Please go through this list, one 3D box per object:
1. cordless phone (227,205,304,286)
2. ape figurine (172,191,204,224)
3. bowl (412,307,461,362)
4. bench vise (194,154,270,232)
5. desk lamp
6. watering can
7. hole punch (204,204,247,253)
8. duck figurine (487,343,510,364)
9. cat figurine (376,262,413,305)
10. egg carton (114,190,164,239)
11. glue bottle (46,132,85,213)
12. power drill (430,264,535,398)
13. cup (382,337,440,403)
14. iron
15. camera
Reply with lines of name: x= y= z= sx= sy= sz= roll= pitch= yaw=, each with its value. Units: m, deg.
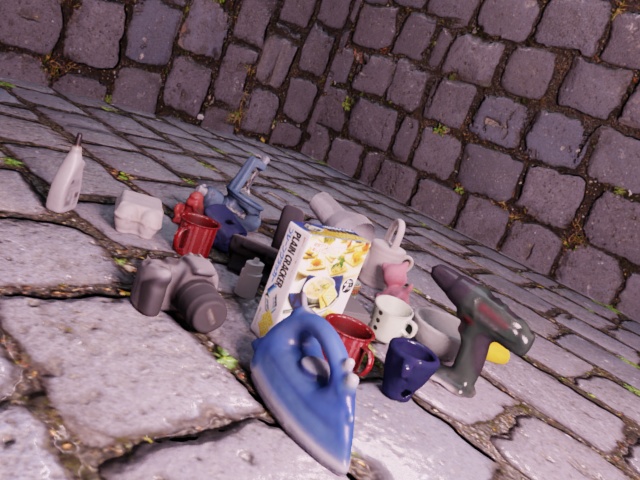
cordless phone: x=-0.118 y=-0.005 z=1.271 sx=0.147 sy=0.185 sz=0.094 roll=22 pitch=14 yaw=0
ape figurine: x=-0.323 y=-0.080 z=1.448 sx=0.077 sy=0.092 sz=0.076 roll=29 pitch=16 yaw=29
bowl: x=0.268 y=0.216 z=1.244 sx=0.167 sy=0.075 sz=0.167 roll=20 pitch=14 yaw=-5
bench vise: x=-0.219 y=-0.130 z=1.527 sx=0.121 sy=0.220 sz=0.208 roll=30 pitch=16 yaw=31
desk lamp: x=0.013 y=0.005 z=1.373 sx=0.118 sy=0.213 sz=0.202 roll=6 pitch=20 yaw=-48
watering can: x=0.176 y=0.031 z=1.564 sx=0.173 sy=0.194 sz=0.100 roll=13 pitch=16 yaw=-32
hole punch: x=-0.231 y=-0.030 z=1.397 sx=0.101 sy=0.091 sz=0.109 roll=25 pitch=14 yaw=16
duck figurine: x=0.419 y=0.240 z=1.358 sx=0.105 sy=0.086 sz=0.077 roll=13 pitch=16 yaw=-30
cat figurine: x=0.196 y=0.111 z=1.450 sx=0.067 sy=0.118 sz=0.127 roll=15 pitch=15 yaw=-26
egg carton: x=-0.406 y=-0.058 z=1.284 sx=0.107 sy=0.069 sz=0.150 roll=16 pitch=15 yaw=-23
glue bottle: x=-0.527 y=-0.145 z=1.211 sx=0.037 sy=0.173 sz=0.078 roll=22 pitch=14 yaw=1
power drill: x=0.280 y=0.183 z=1.104 sx=0.229 sy=0.208 sz=0.076 roll=28 pitch=15 yaw=24
cup: x=0.141 y=0.228 z=0.960 sx=0.091 sy=0.095 sz=0.118 roll=25 pitch=14 yaw=13
iron: x=-0.001 y=0.186 z=0.806 sx=0.119 sy=0.141 sz=0.257 roll=13 pitch=16 yaw=-33
camera: x=-0.219 y=0.086 z=0.948 sx=0.144 sy=0.101 sz=0.136 roll=10 pitch=18 yaw=-39
